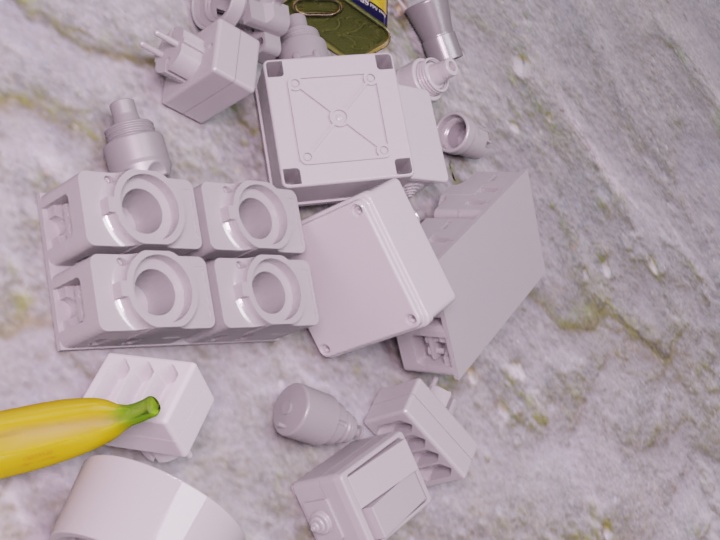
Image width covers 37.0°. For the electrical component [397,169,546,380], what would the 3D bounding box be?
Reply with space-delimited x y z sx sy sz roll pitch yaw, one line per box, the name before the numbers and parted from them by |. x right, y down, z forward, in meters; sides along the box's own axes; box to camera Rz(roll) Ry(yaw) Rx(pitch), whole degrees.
electrical component | 0.091 -0.002 0.936 0.186 0.060 0.105 -43 127 -47

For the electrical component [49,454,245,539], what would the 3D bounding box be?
electrical component | -0.129 0.163 0.629 0.108 0.108 0.060 44 53 -25

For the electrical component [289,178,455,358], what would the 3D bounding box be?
electrical component | 0.000 0.000 0.828 0.056 0.109 0.108 -33 99 -51

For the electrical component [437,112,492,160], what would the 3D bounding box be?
electrical component | 0.101 -0.128 1.042 0.046 0.040 0.040 12 65 -50

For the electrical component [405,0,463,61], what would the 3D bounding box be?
electrical component | 0.076 -0.232 1.056 0.044 0.044 0.065 -28 100 -49

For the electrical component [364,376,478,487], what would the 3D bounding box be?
electrical component | 0.057 0.121 0.885 0.083 0.047 0.075 49 44 -20

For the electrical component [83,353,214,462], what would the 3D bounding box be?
electrical component | -0.130 0.097 0.689 0.076 0.066 0.047 72 31 -44

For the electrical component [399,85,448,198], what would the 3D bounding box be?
electrical component | 0.024 -0.114 0.945 0.100 0.048 0.099 0 74 -46

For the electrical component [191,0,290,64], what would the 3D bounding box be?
electrical component | -0.096 -0.208 0.852 0.057 0.058 0.078 8 68 -48

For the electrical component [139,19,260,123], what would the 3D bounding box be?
electrical component | -0.125 -0.154 0.791 0.077 0.066 0.047 25 57 -38

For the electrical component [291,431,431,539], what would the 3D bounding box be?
electrical component | 0.001 0.167 0.795 0.096 0.061 0.061 -27 94 -49

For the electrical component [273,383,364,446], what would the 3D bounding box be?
electrical component | -0.029 0.112 0.803 0.078 0.040 0.040 26 57 -38

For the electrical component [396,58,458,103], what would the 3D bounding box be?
electrical component | 0.063 -0.178 1.003 0.043 0.062 0.043 20 60 -40

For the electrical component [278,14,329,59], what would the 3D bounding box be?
electrical component | -0.049 -0.185 0.903 0.048 0.048 0.062 10 60 -44

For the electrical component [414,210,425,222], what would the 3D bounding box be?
electrical component | 0.036 -0.041 0.939 0.061 0.035 0.035 -24 92 -50

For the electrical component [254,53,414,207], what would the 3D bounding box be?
electrical component | -0.022 -0.111 0.856 0.109 0.056 0.108 -7 77 -14

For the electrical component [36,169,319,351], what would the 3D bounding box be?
electrical component | -0.118 -0.006 0.742 0.186 0.060 0.105 1 73 -46

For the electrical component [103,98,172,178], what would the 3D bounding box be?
electrical component | -0.157 -0.087 0.747 0.043 0.043 0.062 -9 80 -48
